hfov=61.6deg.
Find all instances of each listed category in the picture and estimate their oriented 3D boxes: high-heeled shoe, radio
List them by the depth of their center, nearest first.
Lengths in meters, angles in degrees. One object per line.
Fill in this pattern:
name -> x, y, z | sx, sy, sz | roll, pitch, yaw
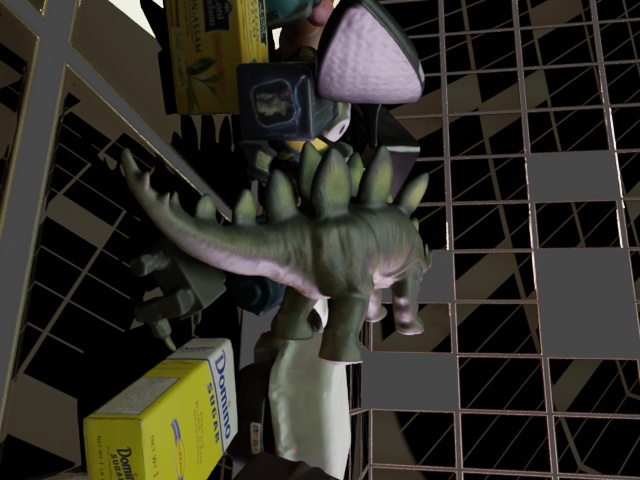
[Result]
high-heeled shoe -> 0.040, -0.178, 0.467 | 0.248, 0.086, 0.145 | 68, 19, -76
radio -> 0.050, -0.087, 0.821 | 0.131, 0.073, 0.229 | 63, -40, 38

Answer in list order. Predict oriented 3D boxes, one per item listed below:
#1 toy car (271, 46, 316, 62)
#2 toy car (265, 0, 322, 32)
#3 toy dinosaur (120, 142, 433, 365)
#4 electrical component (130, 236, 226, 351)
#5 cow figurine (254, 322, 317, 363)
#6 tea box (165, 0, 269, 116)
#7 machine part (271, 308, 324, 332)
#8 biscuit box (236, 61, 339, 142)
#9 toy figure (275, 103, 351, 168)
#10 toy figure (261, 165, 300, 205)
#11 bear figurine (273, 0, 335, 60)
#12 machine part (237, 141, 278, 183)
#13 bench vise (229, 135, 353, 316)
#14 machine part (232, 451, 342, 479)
toy car -> -0.021, -0.205, 0.760 | 0.202, 0.089, 0.053 | 97, -14, -77
toy car -> -0.060, -0.305, 0.565 | 0.102, 0.109, 0.161 | 61, 26, -63
toy dinosaur -> 0.014, 0.008, 0.513 | 0.471, 0.105, 0.198 | -2, 99, -57
electrical component -> -0.111, 0.036, 0.424 | 0.078, 0.045, 0.102 | 57, 14, -11
cow figurine -> -0.040, 0.195, 0.701 | 0.127, 0.086, 0.194 | -68, 153, -52
tea box -> -0.090, -0.200, 0.488 | 0.098, 0.068, 0.169 | -58, 145, -73
machine part -> -0.024, 0.180, 0.818 | 0.079, 0.079, 0.242 | -80, 167, -48
biscuit box -> -0.022, -0.136, 0.505 | 0.203, 0.059, 0.062 | -67, 156, -70
toy figure -> -0.019, -0.149, 0.711 | 0.180, 0.089, 0.082 | 154, -62, -70
toy figure -> -0.045, -0.075, 0.791 | 0.058, 0.064, 0.154 | -47, -175, 18
bear figurine -> -0.030, -0.282, 0.720 | 0.195, 0.120, 0.132 | 81, 12, -63
machine part -> -0.077, -0.140, 0.661 | 0.084, 0.039, 0.138 | -13, 103, -74
bench vise -> -0.010, -0.008, 0.657 | 0.223, 0.129, 0.240 | -9, 129, -57
machine part -> -0.054, 0.302, 0.448 | 0.201, 0.087, 0.200 | -36, 132, -59
